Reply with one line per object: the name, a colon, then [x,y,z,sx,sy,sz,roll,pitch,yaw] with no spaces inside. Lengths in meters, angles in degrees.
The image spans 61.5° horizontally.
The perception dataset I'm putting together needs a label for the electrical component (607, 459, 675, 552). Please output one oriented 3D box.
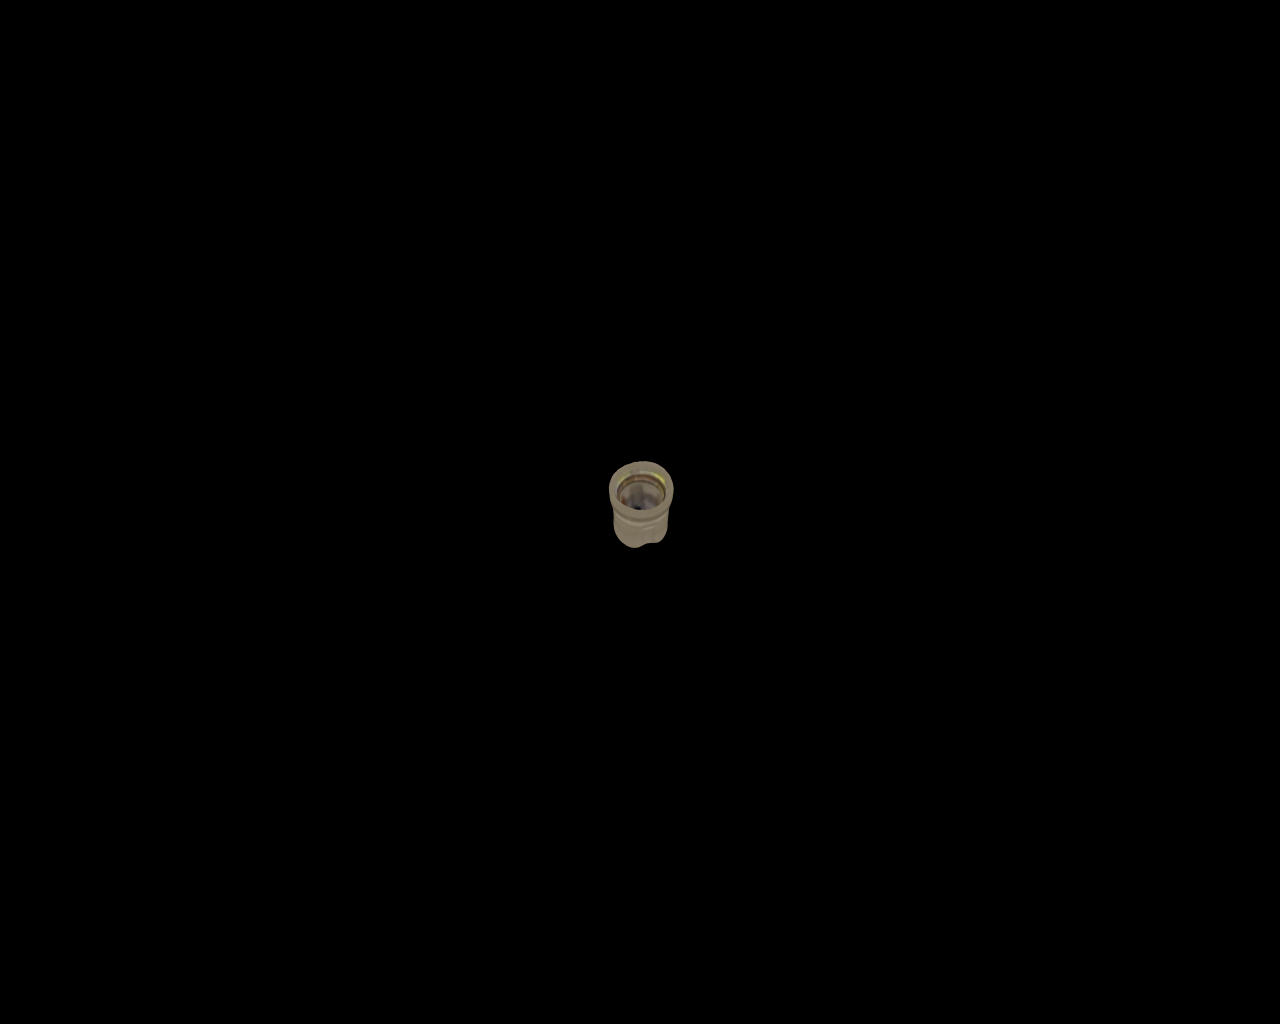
electrical component: [0.001,-0.003,0.650,0.040,0.040,0.046,0,-37,0]
